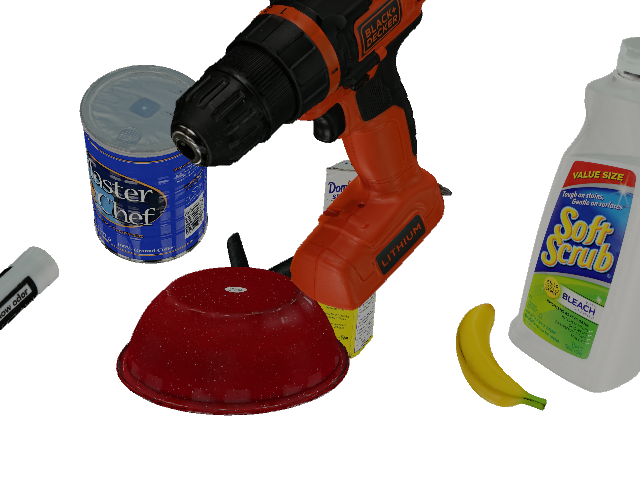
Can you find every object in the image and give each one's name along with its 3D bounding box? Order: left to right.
[{"bbox_3d":[-0.157,0.045,0.453,0.020,0.020,0.121,0,36,38],"label":"marker"},{"bbox_3d":[-0.147,-0.063,0.910,0.102,0.103,0.140,0,-40,-6],"label":"coffee can"},{"bbox_3d":[-0.059,0.059,0.732,0.162,0.055,0.162,1,18,-1],"label":"bowl"},{"bbox_3d":[-0.067,0.050,1.247,0.120,0.039,0.171,-1,39,13],"label":"clamp"},{"bbox_3d":[0.007,-0.051,0.569,0.057,0.187,0.184,27,57,31],"label":"power drill"},{"bbox_3d":[0.028,0.015,1.003,0.048,0.176,0.093,5,10,14],"label":"sugar box"},{"bbox_3d":[0.182,0.126,1.167,0.069,0.037,0.198,11,27,-16],"label":"banana"},{"bbox_3d":[0.197,-0.020,0.746,0.067,0.251,0.103,-20,37,-32],"label":"bleach bottle"}]
